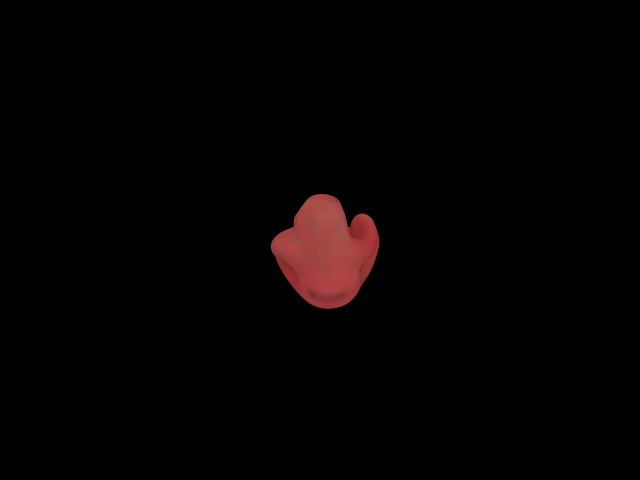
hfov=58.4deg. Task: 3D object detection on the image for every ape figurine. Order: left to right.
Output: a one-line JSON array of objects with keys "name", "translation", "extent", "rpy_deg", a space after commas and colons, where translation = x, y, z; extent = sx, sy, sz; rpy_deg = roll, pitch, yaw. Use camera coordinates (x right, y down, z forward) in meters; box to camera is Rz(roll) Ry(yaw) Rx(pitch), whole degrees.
[{"name": "ape figurine", "translation": [0.004, 0.001, 0.400], "extent": [0.077, 0.092, 0.076], "rpy_deg": [4, 62, 3]}]
